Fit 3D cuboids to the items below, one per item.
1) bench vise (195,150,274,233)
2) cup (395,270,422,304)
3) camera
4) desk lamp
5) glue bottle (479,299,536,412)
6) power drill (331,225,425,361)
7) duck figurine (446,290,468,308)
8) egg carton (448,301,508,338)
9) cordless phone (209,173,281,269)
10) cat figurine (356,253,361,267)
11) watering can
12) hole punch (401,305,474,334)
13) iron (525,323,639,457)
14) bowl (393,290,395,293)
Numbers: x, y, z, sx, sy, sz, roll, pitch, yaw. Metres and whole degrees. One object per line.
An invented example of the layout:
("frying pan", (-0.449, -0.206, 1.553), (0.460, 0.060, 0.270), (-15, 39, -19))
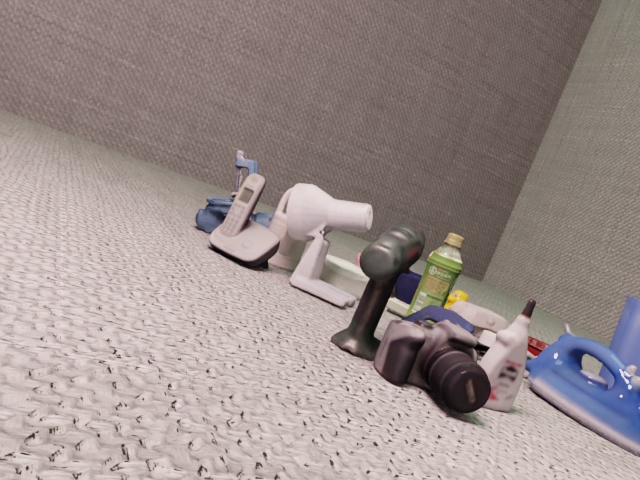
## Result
("bench vise", (-0.182, -0.099, 1.429), (0.208, 0.220, 0.121), (19, 6, -26))
("cup", (0.220, 0.126, 1.455), (0.092, 0.095, 0.117), (20, 5, -16))
("camera", (0.167, 0.168, 0.786), (0.143, 0.101, 0.136), (20, 5, -14))
("desk lamp", (0.011, 0.004, 1.196), (0.202, 0.213, 0.118), (23, 5, 16))
("glue bottle", (0.280, 0.167, 0.849), (0.078, 0.173, 0.037), (19, 6, -30))
("power drill", (0.097, 0.072, 0.889), (0.075, 0.208, 0.230), (23, 5, 16))
("duck figurine", (0.379, 0.183, 1.573), (0.104, 0.086, 0.077), (22, 5, -1))
("egg carton", (0.411, 0.212, 1.492), (0.151, 0.069, 0.107), (20, 6, -19))
("cordless phone", (-0.141, -0.042, 1.212), (0.147, 0.185, 0.094), (25, 6, 29))
("cat figurine", (0.143, 0.079, 1.498), (0.127, 0.118, 0.067), (24, 6, 23))
("watering can", (-0.064, -0.030, 1.350), (0.101, 0.194, 0.172), (19, 6, -29))
("hole punch", (0.200, 0.165, 1.001), (0.108, 0.091, 0.101), (26, 7, 41))
("iron", (0.491, 0.252, 1.018), (0.119, 0.141, 0.257), (19, 6, -24))
("bowl", (0.179, 0.106, 1.611), (0.167, 0.075, 0.167), (22, 5, -2))
